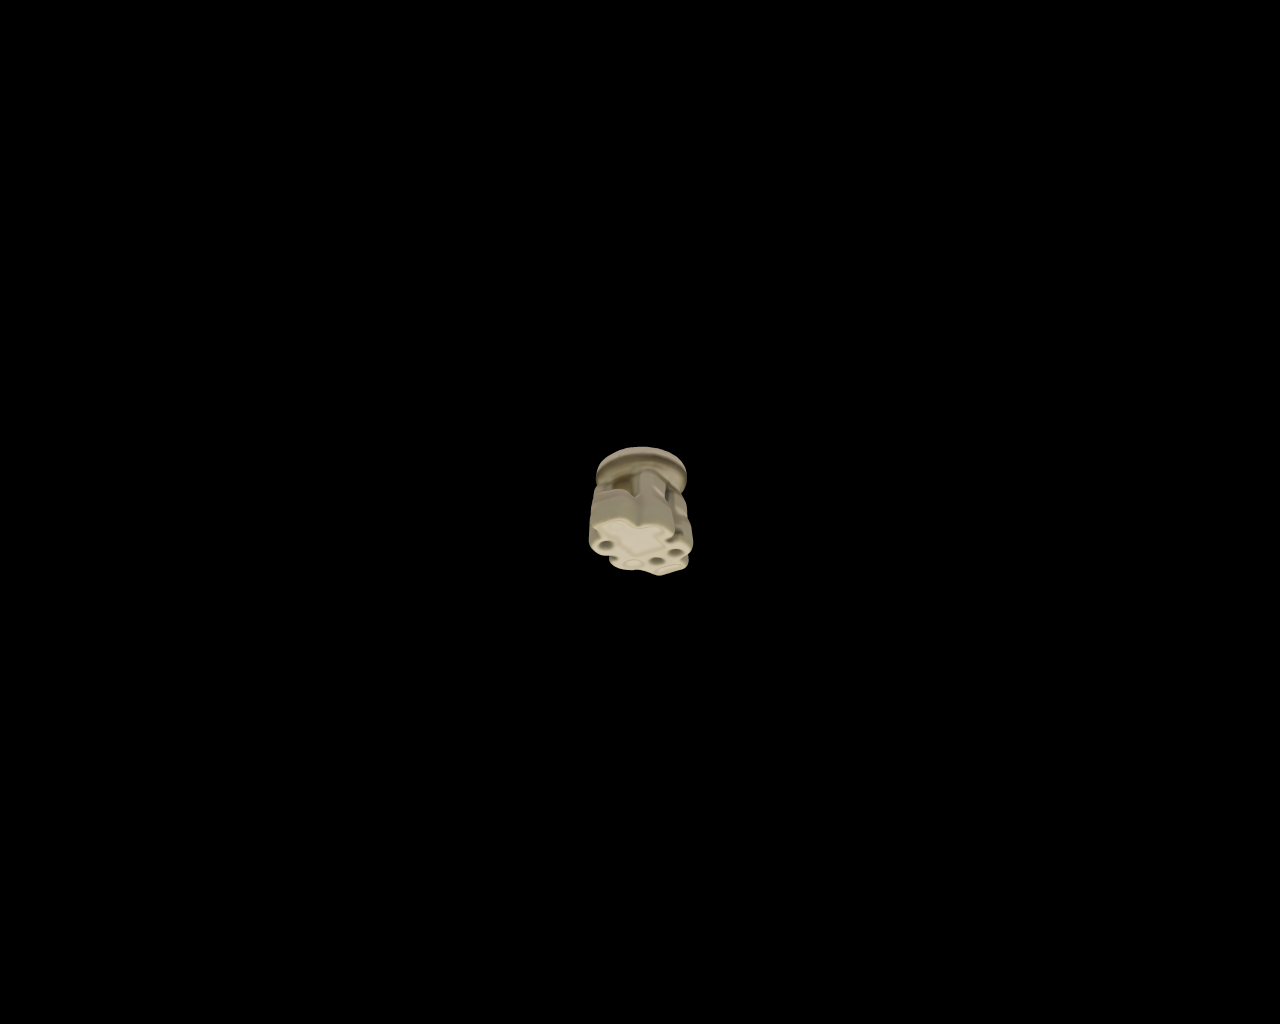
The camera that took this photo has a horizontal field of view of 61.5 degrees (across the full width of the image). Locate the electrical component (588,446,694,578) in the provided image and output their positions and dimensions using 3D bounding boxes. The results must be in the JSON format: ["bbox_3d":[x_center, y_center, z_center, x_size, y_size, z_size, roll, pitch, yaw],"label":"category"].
[{"bbox_3d":[0.001,-0.003,0.650,0.058,0.057,0.078,-18,-35,27],"label":"electrical component"}]
